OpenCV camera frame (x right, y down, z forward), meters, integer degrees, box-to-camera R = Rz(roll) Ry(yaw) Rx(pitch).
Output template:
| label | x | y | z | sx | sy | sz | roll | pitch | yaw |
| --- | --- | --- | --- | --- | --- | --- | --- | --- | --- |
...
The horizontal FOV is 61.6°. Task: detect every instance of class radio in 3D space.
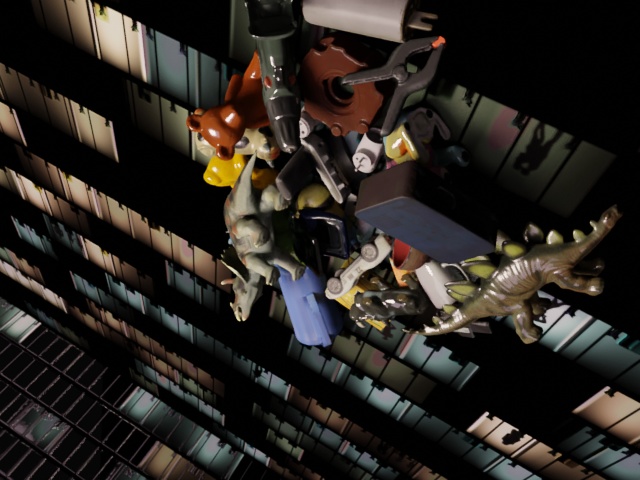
| label | x | y | z | sx | sy | sz | roll | pitch | yaw |
| --- | --- | --- | --- | --- | --- | --- | --- | --- | --- |
| radio | 0.185 | -0.040 | 0.905 | 0.229 | 0.073 | 0.131 | 25 | 154 | -26 |

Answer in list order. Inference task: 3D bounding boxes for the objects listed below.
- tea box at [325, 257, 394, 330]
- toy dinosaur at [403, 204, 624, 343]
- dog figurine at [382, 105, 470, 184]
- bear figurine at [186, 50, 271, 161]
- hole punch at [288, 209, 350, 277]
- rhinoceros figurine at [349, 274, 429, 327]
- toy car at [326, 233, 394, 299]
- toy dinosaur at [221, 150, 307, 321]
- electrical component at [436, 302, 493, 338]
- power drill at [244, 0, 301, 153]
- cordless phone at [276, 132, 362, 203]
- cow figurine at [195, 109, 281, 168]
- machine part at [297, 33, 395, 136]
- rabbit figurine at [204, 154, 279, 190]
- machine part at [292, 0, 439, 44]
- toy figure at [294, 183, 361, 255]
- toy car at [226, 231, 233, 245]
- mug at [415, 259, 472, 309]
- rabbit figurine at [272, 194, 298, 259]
| label | x | y | z | sx | sy | sz | roll | pitch | yaw |
| --- | --- | --- | --- | --- | --- | --- | --- | --- | --- |
| tea box | 0.109 | 0.130 | 1.295 | 0.170 | 0.068 | 0.098 | 34 | 142 | 6 |
| toy dinosaur | 0.346 | 0.086 | 0.997 | 0.198 | 0.105 | 0.471 | 38 | 125 | -1 |
| dog figurine | 0.143 | -0.124 | 0.978 | 0.191 | 0.108 | 0.219 | 47 | 144 | -13 |
| bear figurine | -0.142 | -0.249 | 0.995 | 0.120 | 0.196 | 0.132 | 47 | 140 | -8 |
| hole punch | -0.002 | -0.003 | 1.118 | 0.116 | 0.092 | 0.142 | 39 | 151 | 43 |
| rhinoceros figurine | 0.145 | 0.138 | 1.179 | 0.190 | 0.073 | 0.112 | -16 | 133 | 35 |
| toy car | 0.086 | 0.059 | 1.184 | 0.056 | 0.073 | 0.201 | 44 | 114 | 2 |
| toy dinosaur | -0.141 | -0.022 | 1.099 | 0.192 | 0.131 | 0.404 | 22 | 130 | 36 |
| electrical component | 0.325 | 0.175 | 1.189 | 0.119 | 0.048 | 0.074 | -6 | 126 | 40 |
| power drill | -0.066 | -0.285 | 0.873 | 0.086 | 0.232 | 0.207 | -10 | 158 | 3 |
| cordless phone | -0.008 | -0.115 | 1.040 | 0.089 | 0.184 | 0.146 | -10 | 123 | 38 |
| cow figurine | -0.156 | -0.209 | 1.095 | 0.195 | 0.127 | 0.085 | -4 | 151 | -1 |
| machine part | 0.041 | -0.269 | 0.947 | 0.180 | 0.056 | 0.179 | 21 | 138 | 20 |
| rabbit figurine | -0.156 | -0.143 | 1.176 | 0.173 | 0.162 | 0.122 | 24 | 131 | -12 |
| machine part | 0.063 | -0.356 | 0.823 | 0.243 | 0.079 | 0.079 | 21 | 139 | 22 |
| toy figure | 0.023 | -0.046 | 1.172 | 0.180 | 0.082 | 0.089 | 50 | 136 | -11 |
| toy car | -0.189 | -0.046 | 1.321 | 0.103 | 0.109 | 0.161 | 23 | 134 | 42 |
| mug | 0.254 | 0.075 | 1.118 | 0.107 | 0.081 | 0.109 | 51 | 144 | -3 |
| rabbit figurine | -0.087 | 0.000 | 1.242 | 0.159 | 0.121 | 0.170 | -23 | 110 | 34 |
